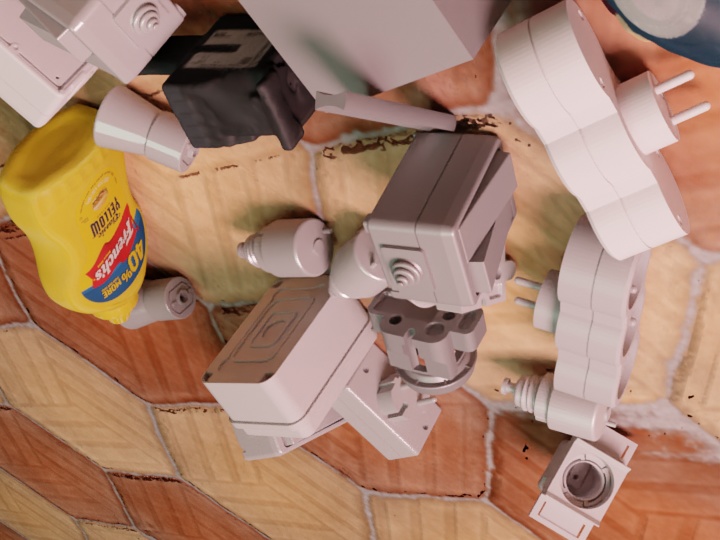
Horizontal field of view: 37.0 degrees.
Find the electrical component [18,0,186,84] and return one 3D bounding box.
[{"bbox_3d":[-0.150,-0.148,0.599,0.096,0.061,0.061,36,175,27],"label":"electrical component"}]

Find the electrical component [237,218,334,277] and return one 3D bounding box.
[{"bbox_3d":[-0.054,-0.015,0.748,0.078,0.040,0.040,-1,134,40],"label":"electrical component"}]

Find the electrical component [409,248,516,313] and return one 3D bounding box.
[{"bbox_3d":[0.055,0.002,0.670,0.055,0.066,0.048,8,105,43],"label":"electrical component"}]

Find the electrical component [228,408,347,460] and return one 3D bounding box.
[{"bbox_3d":[-0.050,0.103,0.853,0.061,0.096,0.061,-19,91,50],"label":"electrical component"}]

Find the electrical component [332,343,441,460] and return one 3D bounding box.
[{"bbox_3d":[0.027,0.098,0.818,0.083,0.047,0.076,45,144,-18],"label":"electrical component"}]

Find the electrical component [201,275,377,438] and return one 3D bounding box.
[{"bbox_3d":[-0.048,0.062,0.775,0.078,0.113,0.057,-5,128,42],"label":"electrical component"}]

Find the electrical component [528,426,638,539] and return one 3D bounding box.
[{"bbox_3d":[0.155,0.147,0.756,0.042,0.081,0.064,31,174,5],"label":"electrical component"}]

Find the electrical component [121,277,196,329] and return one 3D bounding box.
[{"bbox_3d":[-0.168,0.025,0.890,0.065,0.044,0.044,-7,130,37],"label":"electrical component"}]

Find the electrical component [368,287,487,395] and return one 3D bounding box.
[{"bbox_3d":[0.048,0.047,0.729,0.078,0.058,0.057,11,138,28],"label":"electrical component"}]

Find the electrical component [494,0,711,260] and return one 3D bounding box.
[{"bbox_3d":[0.130,-0.072,0.520,0.074,0.052,0.138,-24,120,26],"label":"electrical component"}]

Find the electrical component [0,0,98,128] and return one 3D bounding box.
[{"bbox_3d":[-0.219,-0.149,0.692,0.096,0.061,0.061,42,145,-14],"label":"electrical component"}]

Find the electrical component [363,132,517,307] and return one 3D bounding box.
[{"bbox_3d":[0.049,-0.025,0.603,0.061,0.096,0.061,7,139,27],"label":"electrical component"}]

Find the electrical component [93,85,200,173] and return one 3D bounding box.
[{"bbox_3d":[-0.139,-0.092,0.720,0.065,0.044,0.044,23,145,6],"label":"electrical component"}]

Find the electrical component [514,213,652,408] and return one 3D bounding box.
[{"bbox_3d":[0.126,0.022,0.639,0.074,0.052,0.138,17,143,22],"label":"electrical component"}]

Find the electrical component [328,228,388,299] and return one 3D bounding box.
[{"bbox_3d":[0.000,0.000,0.723,0.040,0.040,0.078,38,146,-8],"label":"electrical component"}]

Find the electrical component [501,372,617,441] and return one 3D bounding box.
[{"bbox_3d":[0.134,0.088,0.727,0.078,0.040,0.040,13,142,26],"label":"electrical component"}]
